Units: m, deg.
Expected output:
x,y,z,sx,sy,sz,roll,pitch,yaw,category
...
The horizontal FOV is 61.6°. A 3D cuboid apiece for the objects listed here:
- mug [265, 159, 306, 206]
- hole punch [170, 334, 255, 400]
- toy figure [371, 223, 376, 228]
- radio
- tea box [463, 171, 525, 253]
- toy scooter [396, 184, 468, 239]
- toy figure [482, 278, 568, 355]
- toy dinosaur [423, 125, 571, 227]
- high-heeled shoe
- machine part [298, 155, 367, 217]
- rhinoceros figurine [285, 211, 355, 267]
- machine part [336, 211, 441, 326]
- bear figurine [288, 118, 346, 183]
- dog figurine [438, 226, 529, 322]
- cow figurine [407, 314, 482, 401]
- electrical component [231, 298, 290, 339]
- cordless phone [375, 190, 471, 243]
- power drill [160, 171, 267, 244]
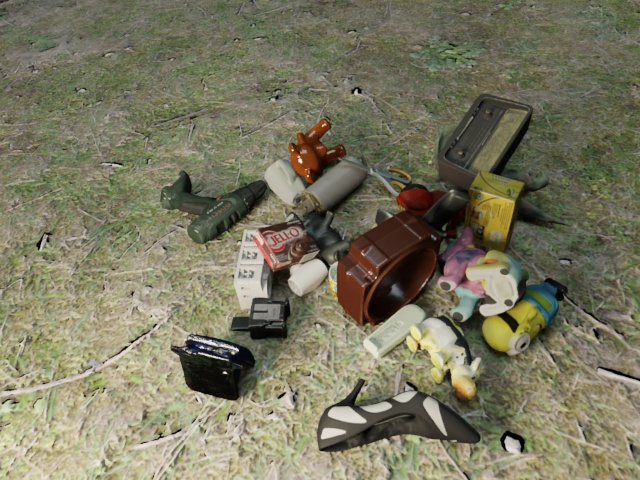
x,y,z,sx,sy,sz,roll,pitch,yaw,category
-0.076,-0.143,1.324,0.081,0.109,0.107,-28,62,-21,mug
-0.186,0.216,0.981,0.142,0.115,0.092,12,41,17,hole punch
0.135,0.006,1.184,0.064,0.057,0.154,2,46,4,toy figure
0.371,-0.220,1.219,0.131,0.073,0.229,28,70,26,radio
0.363,-0.053,1.139,0.098,0.169,0.068,22,52,23,tea box
0.263,-0.061,1.227,0.184,0.075,0.135,6,53,9,toy scooter
0.385,0.142,1.012,0.180,0.082,0.089,-41,35,-20,toy figure
0.397,-0.154,1.279,0.192,0.131,0.405,-25,52,-2,toy dinosaur
0.120,0.317,0.872,0.249,0.086,0.145,16,54,26,high-heeled shoe
0.036,-0.131,1.316,0.079,0.079,0.243,30,54,30,machine part
-0.002,-0.004,1.205,0.112,0.073,0.191,-39,55,-16,rhinoceros figurine
0.133,0.060,1.031,0.201,0.201,0.087,-30,53,-22,machine part
-0.011,-0.223,1.341,0.132,0.120,0.196,-31,10,7,bear figurine
0.315,0.049,1.060,0.192,0.108,0.219,-21,20,32,dog figurine
0.241,0.209,0.973,0.098,0.068,0.167,-20,48,-22,cow figurine
-0.121,0.156,1.074,0.119,0.047,0.075,2,45,6,electrical component
0.207,-0.052,1.098,0.146,0.184,0.089,19,54,-13,cordless phone
-0.271,-0.098,1.322,0.207,0.085,0.232,27,56,19,power drill
